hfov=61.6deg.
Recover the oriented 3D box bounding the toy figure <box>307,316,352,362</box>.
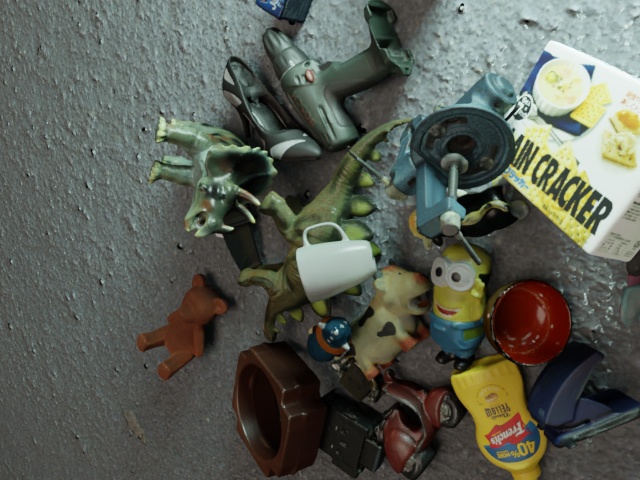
[{"bbox_3d":[0.015,0.152,0.840,0.064,0.058,0.154,18,153,-7],"label":"toy figure"}]

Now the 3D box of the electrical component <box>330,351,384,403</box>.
[{"bbox_3d":[0.065,0.235,0.918,0.102,0.045,0.078,48,123,17],"label":"electrical component"}]

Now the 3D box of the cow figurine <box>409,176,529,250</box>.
[{"bbox_3d":[0.186,-0.027,0.730,0.167,0.098,0.068,-19,96,38],"label":"cow figurine"}]

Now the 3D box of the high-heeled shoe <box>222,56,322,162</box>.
[{"bbox_3d":[-0.077,-0.215,0.868,0.249,0.086,0.145,26,130,44],"label":"high-heeled shoe"}]

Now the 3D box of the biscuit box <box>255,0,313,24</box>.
[{"bbox_3d":[-0.027,-0.432,0.800,0.059,0.063,0.202,40,122,23],"label":"biscuit box"}]

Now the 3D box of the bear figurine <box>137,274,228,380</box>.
[{"bbox_3d":[-0.278,0.174,1.104,0.120,0.132,0.195,47,130,17],"label":"bear figurine"}]

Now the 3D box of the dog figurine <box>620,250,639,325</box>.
[{"bbox_3d":[0.440,0.032,0.557,0.219,0.108,0.191,4,101,31],"label":"dog figurine"}]

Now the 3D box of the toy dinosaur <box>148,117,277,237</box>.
[{"bbox_3d":[-0.175,-0.134,0.906,0.192,0.405,0.131,15,108,-12],"label":"toy dinosaur"}]

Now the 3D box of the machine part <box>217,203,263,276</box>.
[{"bbox_3d":[-0.145,-0.001,0.995,0.039,0.084,0.138,-156,50,-73],"label":"machine part"}]

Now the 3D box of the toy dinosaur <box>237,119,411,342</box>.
[{"bbox_3d":[-0.002,-0.003,0.876,0.199,0.105,0.470,30,118,18],"label":"toy dinosaur"}]

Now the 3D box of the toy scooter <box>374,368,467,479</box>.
[{"bbox_3d":[0.140,0.283,0.859,0.135,0.075,0.183,36,118,25],"label":"toy scooter"}]

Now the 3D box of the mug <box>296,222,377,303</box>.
[{"bbox_3d":[0.024,0.027,0.781,0.107,0.081,0.109,-14,84,6],"label":"mug"}]

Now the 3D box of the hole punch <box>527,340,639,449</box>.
[{"bbox_3d":[0.312,0.189,0.668,0.116,0.142,0.092,-30,84,7],"label":"hole punch"}]

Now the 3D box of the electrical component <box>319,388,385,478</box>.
[{"bbox_3d":[0.055,0.344,0.947,0.134,0.058,0.114,23,116,31],"label":"electrical component"}]

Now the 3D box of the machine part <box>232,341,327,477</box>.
[{"bbox_3d":[-0.078,0.303,0.980,0.201,0.087,0.201,37,125,48],"label":"machine part"}]

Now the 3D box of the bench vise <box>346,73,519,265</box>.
[{"bbox_3d":[0.143,-0.084,0.652,0.128,0.241,0.224,38,132,-24],"label":"bench vise"}]

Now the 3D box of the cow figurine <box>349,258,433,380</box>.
[{"bbox_3d":[0.107,0.117,0.836,0.127,0.085,0.195,49,129,15],"label":"cow figurine"}]

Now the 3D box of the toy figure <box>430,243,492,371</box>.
[{"bbox_3d":[0.198,0.091,0.764,0.082,0.089,0.180,5,114,23],"label":"toy figure"}]

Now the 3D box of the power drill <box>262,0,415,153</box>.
[{"bbox_3d":[0.022,-0.263,0.799,0.207,0.086,0.232,-26,87,34],"label":"power drill"}]
